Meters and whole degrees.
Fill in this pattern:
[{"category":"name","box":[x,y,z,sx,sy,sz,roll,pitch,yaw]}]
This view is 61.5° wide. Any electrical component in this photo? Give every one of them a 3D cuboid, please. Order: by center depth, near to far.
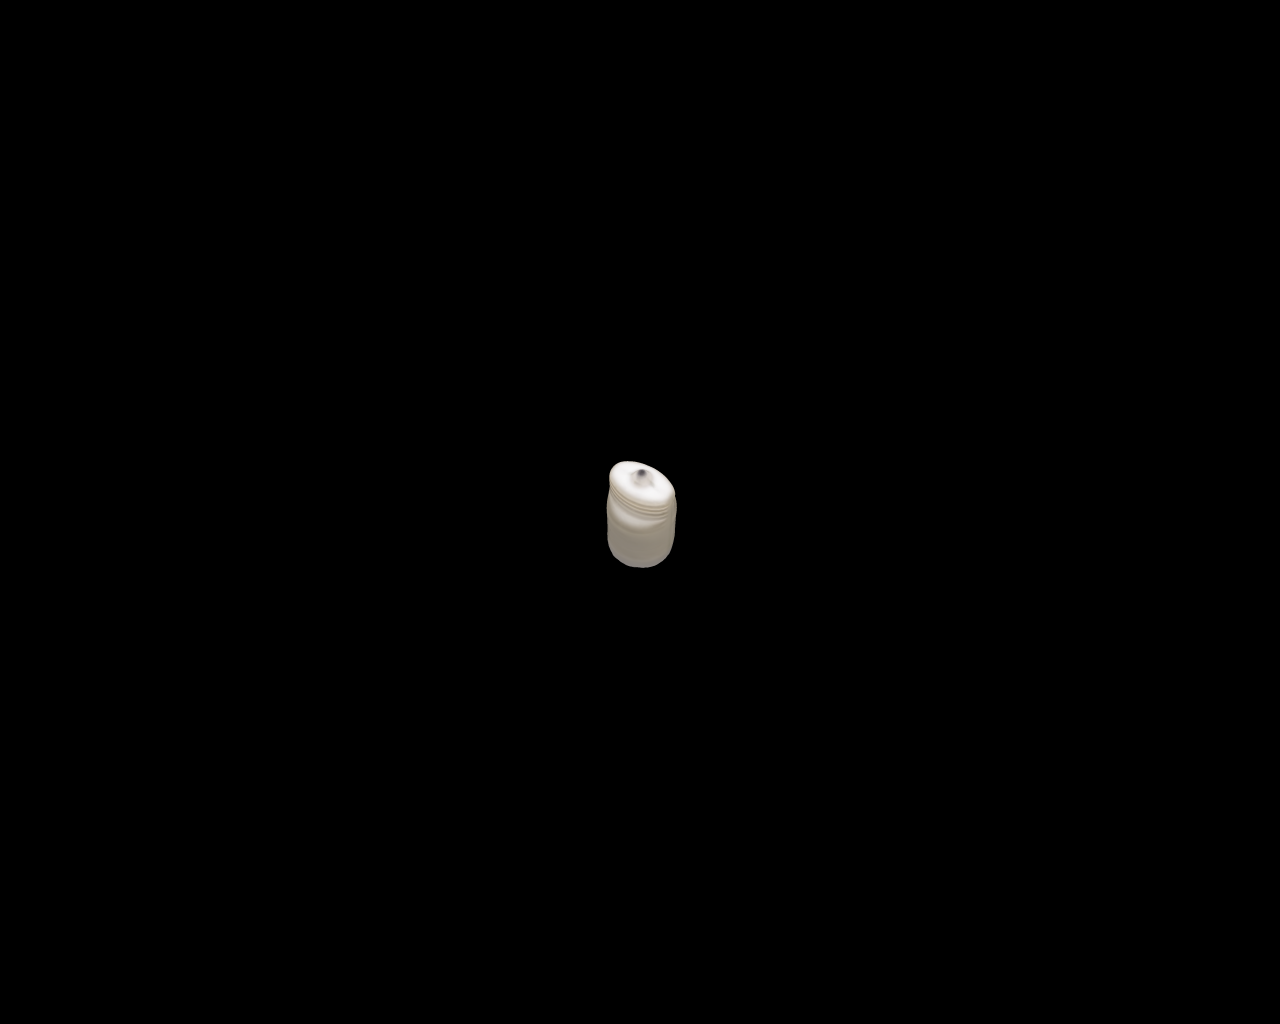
[{"category":"electrical component","box":[0.001,-0.003,0.650,0.043,0.043,0.080,0,-32,0]}]
